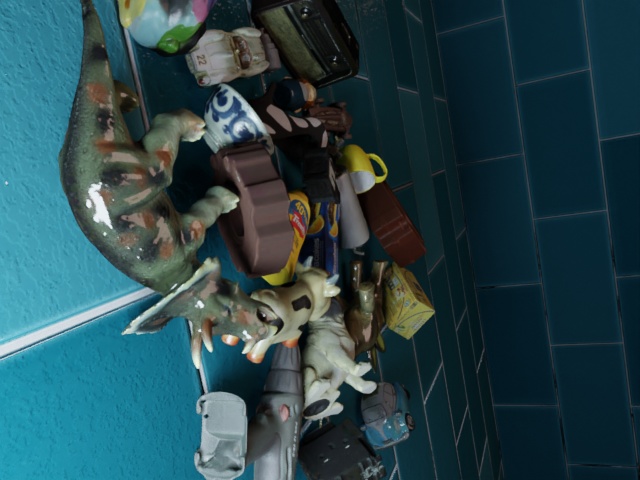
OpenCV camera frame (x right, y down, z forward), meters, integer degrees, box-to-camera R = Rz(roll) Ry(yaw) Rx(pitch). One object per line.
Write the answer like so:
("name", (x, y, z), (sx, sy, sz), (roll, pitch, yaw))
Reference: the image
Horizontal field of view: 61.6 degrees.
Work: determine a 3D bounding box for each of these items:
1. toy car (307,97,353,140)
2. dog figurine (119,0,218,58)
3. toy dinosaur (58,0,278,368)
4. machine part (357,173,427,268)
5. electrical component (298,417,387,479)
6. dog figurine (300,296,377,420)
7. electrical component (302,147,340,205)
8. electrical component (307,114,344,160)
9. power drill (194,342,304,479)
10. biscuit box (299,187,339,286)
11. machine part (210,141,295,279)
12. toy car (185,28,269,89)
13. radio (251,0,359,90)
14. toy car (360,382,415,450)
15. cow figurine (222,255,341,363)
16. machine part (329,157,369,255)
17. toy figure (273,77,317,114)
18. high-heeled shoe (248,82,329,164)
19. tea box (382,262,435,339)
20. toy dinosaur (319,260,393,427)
("toy car", (0.026, -0.264, 1.178), (0.202, 0.053, 0.089), (-21, 105, -66))
("dog figurine", (-0.129, -0.334, 0.649), (0.108, 0.219, 0.191), (29, 56, -57))
("toy dinosaur", (-0.191, -0.039, 0.560), (0.404, 0.131, 0.192), (61, 31, -29))
("machine part", (0.167, -0.049, 1.288), (0.201, 0.087, 0.201), (40, 20, -54))
("electrical component", (0.027, 0.362, 0.893), (0.115, 0.134, 0.058), (-25, 116, -20))
("dog figurine", (-0.012, 0.195, 0.931), (0.191, 0.172, 0.121), (55, -22, 40))
("electrical component", (0.004, -0.106, 0.967), (0.119, 0.048, 0.075), (63, 25, -64))
("electrical component", (0.003, -0.202, 1.059), (0.102, 0.045, 0.078), (37, 10, 7))
("power drill", (-0.088, 0.245, 0.753), (0.207, 0.086, 0.232), (36, 53, -68))
("biscuit box", (-0.002, -0.003, 1.022), (0.059, 0.063, 0.202), (30, 56, -59))
("machine part", (-0.094, -0.037, 0.708), (0.056, 0.179, 0.179), (-15, 99, -25))
("toy car", (-0.137, -0.277, 0.809), (0.202, 0.056, 0.073), (-49, 127, -60))
("radio", (-0.019, -0.387, 1.013), (0.229, 0.131, 0.073), (41, 44, -56))
("toy car", (0.142, 0.370, 1.191), (0.102, 0.109, 0.162), (50, 27, -22))
("cow figurine", (-0.046, 0.096, 0.801), (0.195, 0.086, 0.127), (-6, 126, -59))
("machine part", (0.046, -0.068, 1.131), (0.079, 0.079, 0.242), (-66, 141, -50))
("toy figure", (-0.042, -0.275, 1.024), (0.154, 0.058, 0.064), (-38, 141, -65))
("high-heeled shoe", (-0.054, -0.160, 0.939), (0.248, 0.086, 0.145), (51, 43, -44))
("tea box", (0.193, 0.140, 1.279), (0.068, 0.098, 0.170), (31, 21, -26))
("toy dinosaur", (0.077, 0.177, 1.103), (0.471, 0.105, 0.198), (-41, 124, -57))
